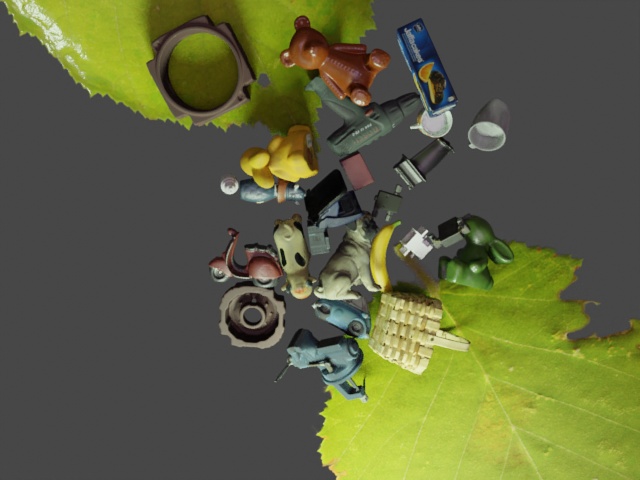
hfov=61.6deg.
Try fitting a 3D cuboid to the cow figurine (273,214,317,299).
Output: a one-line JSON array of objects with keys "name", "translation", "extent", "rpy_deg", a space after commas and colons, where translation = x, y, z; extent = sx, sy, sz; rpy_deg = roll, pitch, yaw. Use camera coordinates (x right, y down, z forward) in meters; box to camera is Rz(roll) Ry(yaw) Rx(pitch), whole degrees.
[{"name": "cow figurine", "translation": [-0.058, 0.046, 1.271], "extent": [0.086, 0.127, 0.194], "rpy_deg": [-12, 103, 5]}]

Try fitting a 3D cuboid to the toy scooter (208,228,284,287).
[{"name": "toy scooter", "translation": [-0.177, 0.040, 1.295], "extent": [0.184, 0.075, 0.135], "rpy_deg": [6, 104, 2]}]

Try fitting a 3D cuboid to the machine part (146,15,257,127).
[{"name": "machine part", "translation": [-0.257, -0.368, 1.177], "extent": [0.201, 0.087, 0.200], "rpy_deg": [-25, 105, 7]}]

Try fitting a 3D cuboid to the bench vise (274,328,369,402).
[{"name": "bench vise", "translation": [0.031, 0.324, 1.340], "extent": [0.224, 0.129, 0.240], "rpy_deg": [-26, 113, 28]}]

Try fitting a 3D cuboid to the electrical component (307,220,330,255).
[{"name": "electrical component", "translation": [-0.003, -0.004, 1.263], "extent": [0.048, 0.119, 0.074], "rpy_deg": [-8, 108, 1]}]

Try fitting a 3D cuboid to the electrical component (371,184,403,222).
[{"name": "electrical component", "translation": [0.162, -0.093, 1.292], "extent": [0.063, 0.021, 0.094], "rpy_deg": [18, 104, -5]}]

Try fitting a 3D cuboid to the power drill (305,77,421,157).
[{"name": "power drill", "translation": [0.084, -0.316, 1.208], "extent": [0.232, 0.086, 0.207], "rpy_deg": [-39, 109, 9]}]

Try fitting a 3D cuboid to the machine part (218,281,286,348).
[{"name": "machine part", "translation": [-0.167, 0.184, 1.343], "extent": [0.179, 0.056, 0.179], "rpy_deg": [0, 104, -1]}]

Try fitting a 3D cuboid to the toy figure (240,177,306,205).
[{"name": "toy figure", "translation": [-0.111, -0.117, 1.261], "extent": [0.154, 0.064, 0.058], "rpy_deg": [1, 68, -7]}]

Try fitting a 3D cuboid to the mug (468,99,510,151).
[{"name": "mug", "translation": [0.384, -0.259, 1.217], "extent": [0.081, 0.109, 0.107], "rpy_deg": [30, 59, -2]}]

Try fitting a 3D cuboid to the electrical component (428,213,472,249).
[{"name": "electrical component", "translation": [0.307, -0.022, 1.265], "extent": [0.102, 0.078, 0.045], "rpy_deg": [-26, 127, 32]}]

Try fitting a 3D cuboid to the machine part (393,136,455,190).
[{"name": "machine part", "translation": [0.245, -0.188, 1.261], "extent": [0.139, 0.039, 0.084], "rpy_deg": [-37, 97, 10]}]

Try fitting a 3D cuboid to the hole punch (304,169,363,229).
[{"name": "hole punch", "translation": [0.031, -0.083, 1.242], "extent": [0.116, 0.142, 0.092], "rpy_deg": [-36, 127, 16]}]

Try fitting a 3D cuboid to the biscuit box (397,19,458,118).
[{"name": "biscuit box", "translation": [0.231, -0.372, 1.170], "extent": [0.063, 0.059, 0.202], "rpy_deg": [-23, 85, 6]}]

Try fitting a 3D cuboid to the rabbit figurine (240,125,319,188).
[{"name": "rabbit figurine", "translation": [-0.103, -0.174, 1.213], "extent": [0.173, 0.162, 0.121], "rpy_deg": [-2, 118, 17]}]

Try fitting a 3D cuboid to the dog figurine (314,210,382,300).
[{"name": "dog figurine", "translation": [0.057, 0.033, 1.264], "extent": [0.172, 0.121, 0.190], "rpy_deg": [-17, 106, -39]}]

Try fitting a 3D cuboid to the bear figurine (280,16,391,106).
[{"name": "bear figurine", "translation": [0.025, -0.365, 1.086], "extent": [0.196, 0.132, 0.120], "rpy_deg": [26, 102, -16]}]

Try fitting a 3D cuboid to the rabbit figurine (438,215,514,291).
[{"name": "rabbit figurine", "translation": [0.378, 0.029, 1.284], "extent": [0.159, 0.121, 0.170], "rpy_deg": [13, 90, 2]}]

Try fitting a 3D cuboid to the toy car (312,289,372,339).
[{"name": "toy car", "translation": [0.065, 0.173, 1.330], "extent": [0.162, 0.109, 0.103], "rpy_deg": [31, 77, 2]}]
